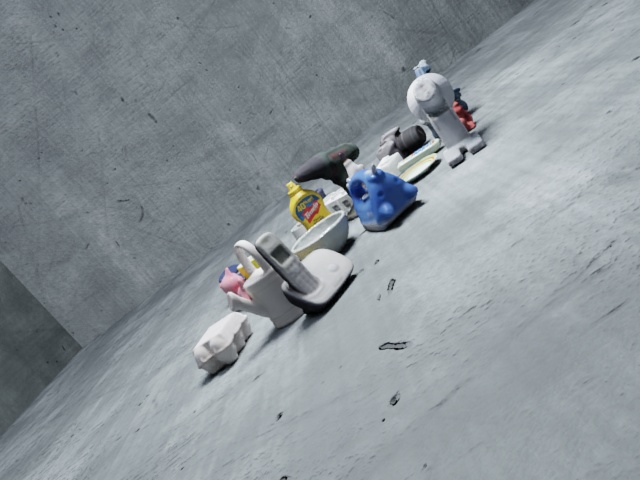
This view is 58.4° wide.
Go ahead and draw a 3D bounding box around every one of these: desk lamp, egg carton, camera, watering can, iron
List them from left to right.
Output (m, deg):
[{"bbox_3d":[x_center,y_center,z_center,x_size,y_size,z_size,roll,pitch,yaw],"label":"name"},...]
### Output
[{"bbox_3d":[-0.213,0.225,1.263,0.107,0.069,0.150,-34,12,21],"label":"egg carton"},{"bbox_3d":[-0.115,0.085,1.189,0.100,0.194,0.173,-27,16,43],"label":"watering can"},{"bbox_3d":[0.119,-0.108,1.360,0.119,0.141,0.257,-42,12,-16],"label":"iron"},{"bbox_3d":[0.260,-0.311,1.826,0.136,0.101,0.143,-28,15,40],"label":"camera"},{"bbox_3d":[0.300,-0.309,1.407,0.118,0.214,0.203,-35,12,17],"label":"desk lamp"}]

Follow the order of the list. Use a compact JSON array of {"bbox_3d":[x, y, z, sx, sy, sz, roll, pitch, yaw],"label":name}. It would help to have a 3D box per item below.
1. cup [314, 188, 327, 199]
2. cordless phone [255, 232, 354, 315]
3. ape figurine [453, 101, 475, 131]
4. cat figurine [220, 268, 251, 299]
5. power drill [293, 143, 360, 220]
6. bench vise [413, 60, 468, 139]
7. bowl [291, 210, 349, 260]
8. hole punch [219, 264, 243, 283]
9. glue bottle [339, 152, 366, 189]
[{"bbox_3d":[-0.015,-0.101,1.867,0.117,0.095,0.092,-35,12,17],"label":"cup"},{"bbox_3d":[-0.033,0.041,1.131,0.094,0.185,0.148,-26,17,46],"label":"cordless phone"},{"bbox_3d":[0.384,-0.343,1.589,0.078,0.092,0.076,-45,13,-31],"label":"ape figurine"},{"bbox_3d":[-0.222,0.128,1.550,0.067,0.118,0.127,-43,12,-22],"label":"cat figurine"},{"bbox_3d":[0.055,-0.164,1.605,0.230,0.208,0.075,-46,14,-34],"label":"power drill"},{"bbox_3d":[0.349,-0.430,1.713,0.121,0.220,0.208,-31,14,32],"label":"bench vise"},{"bbox_3d":[0.013,0.005,1.413,0.167,0.075,0.167,-36,11,9],"label":"bowl"},{"bbox_3d":[-0.233,0.110,1.723,0.101,0.091,0.109,-31,13,31],"label":"hole punch"},{"bbox_3d":[0.107,-0.169,1.555,0.078,0.173,0.037,-41,12,-14],"label":"glue bottle"}]
